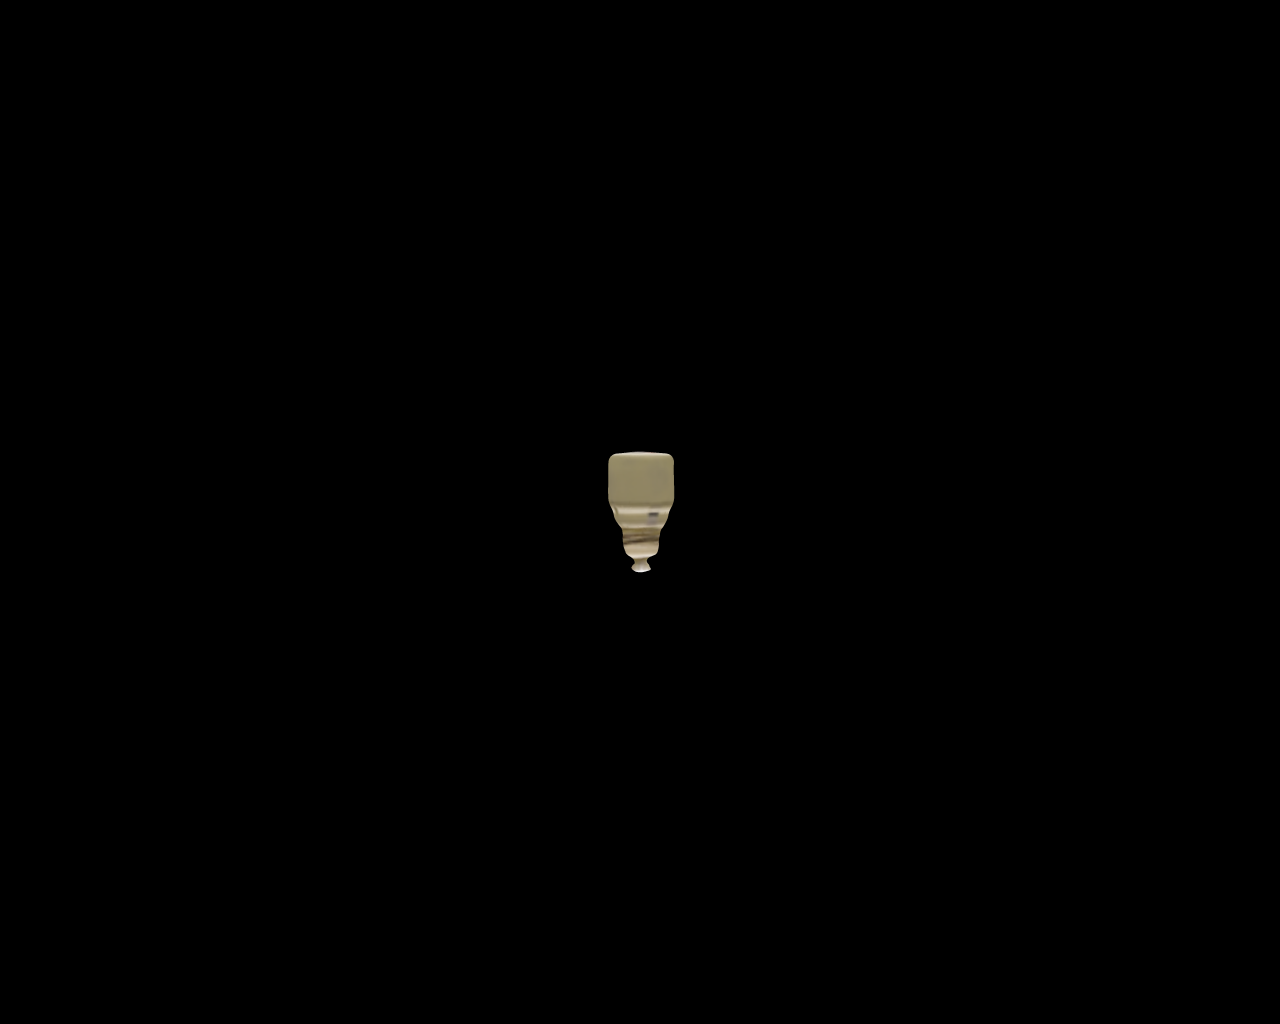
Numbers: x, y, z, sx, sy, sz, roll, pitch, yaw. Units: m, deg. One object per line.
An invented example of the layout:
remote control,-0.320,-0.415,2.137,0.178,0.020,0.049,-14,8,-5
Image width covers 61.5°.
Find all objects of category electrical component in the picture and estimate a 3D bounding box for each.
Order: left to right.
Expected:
electrical component,0.001,-0.003,0.650,0.040,0.078,0.040,0,2,0
